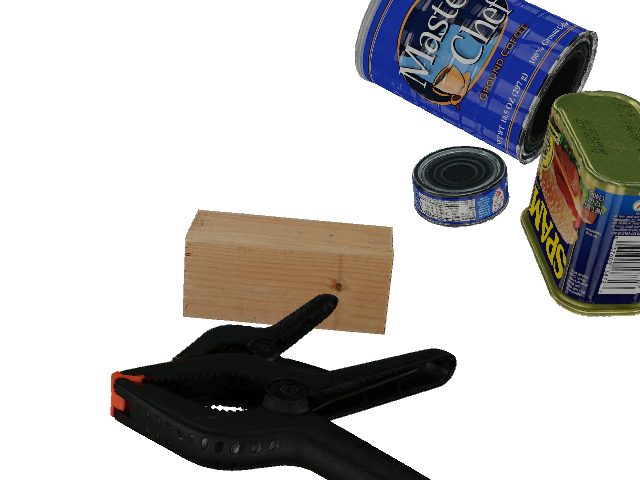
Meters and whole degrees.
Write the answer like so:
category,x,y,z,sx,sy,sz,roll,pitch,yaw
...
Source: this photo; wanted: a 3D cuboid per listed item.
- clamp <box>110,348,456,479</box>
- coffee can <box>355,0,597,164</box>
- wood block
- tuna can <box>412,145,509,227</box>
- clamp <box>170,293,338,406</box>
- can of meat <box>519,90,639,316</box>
category,x,y,z,sx,sy,sz,roll,pitch,yaw
clamp,-0.013,0.096,0.614,0.210,0.036,0.164,9,24,7
coffee can,0.110,-0.132,0.765,0.140,0.103,0.102,32,12,21
wood block,-0.032,0.032,1.101,0.206,0.091,0.090,5,20,1
tuna can,0.125,-0.050,0.957,0.086,0.034,0.086,-7,35,5
clamp,-0.045,0.094,0.912,0.171,0.039,0.120,1,38,-12
can of meat,0.153,-0.023,0.586,0.057,0.084,0.102,0,37,-6
